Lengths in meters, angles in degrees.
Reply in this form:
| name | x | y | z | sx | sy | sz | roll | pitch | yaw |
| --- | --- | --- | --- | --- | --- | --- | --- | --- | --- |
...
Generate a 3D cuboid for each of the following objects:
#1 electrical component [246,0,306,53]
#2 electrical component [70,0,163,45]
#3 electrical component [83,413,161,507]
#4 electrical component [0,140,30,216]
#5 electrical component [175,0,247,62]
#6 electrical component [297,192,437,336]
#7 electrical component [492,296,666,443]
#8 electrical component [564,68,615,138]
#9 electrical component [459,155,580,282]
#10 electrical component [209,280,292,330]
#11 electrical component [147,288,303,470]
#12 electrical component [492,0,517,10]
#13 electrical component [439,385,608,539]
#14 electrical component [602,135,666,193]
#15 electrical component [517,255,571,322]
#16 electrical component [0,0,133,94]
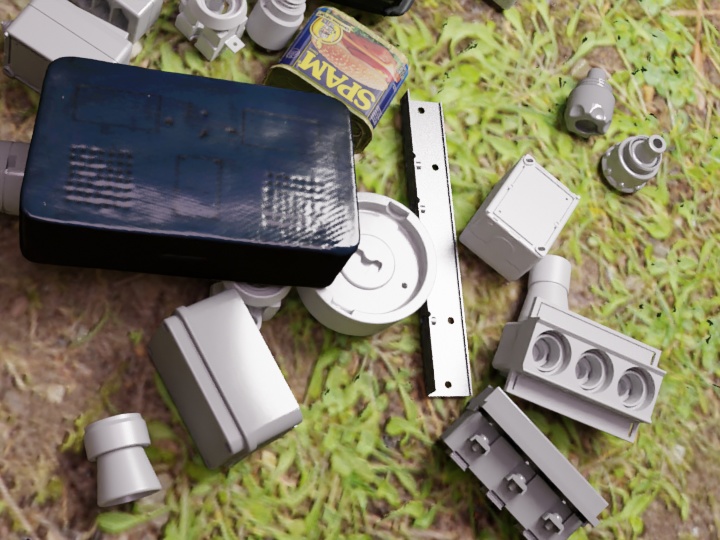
| name | x | y | z | sx | sy | sz | roll | pitch | yaw |
| --- | --- | --- | --- | --- | --- | --- | --- | --- | --- |
| electrical component | -0.065 | -0.219 | 0.899 | 0.040 | 0.078 | 0.040 | 17 | 52 | -23 |
| electrical component | -0.194 | -0.242 | 0.877 | 0.083 | 0.047 | 0.075 | 37 | 63 | -4 |
| electrical component | -0.167 | 0.133 | 0.752 | 0.045 | 0.045 | 0.055 | -11 | 75 | -22 |
| electrical component | -0.261 | -0.069 | 0.788 | 0.047 | 0.055 | 0.055 | 8 | 69 | -12 |
| electrical component | -0.120 | -0.210 | 0.886 | 0.066 | 0.055 | 0.048 | 46 | 63 | 1 |
| electrical component | 0.000 | 0.000 | 0.848 | 0.108 | 0.060 | 0.108 | 6 | 68 | -15 |
| electrical component | 0.174 | 0.081 | 0.869 | 0.121 | 0.063 | 0.078 | 23 | 79 | -17 |
| electrical component | 0.213 | -0.156 | 0.990 | 0.043 | 0.043 | 0.062 | 22 | 64 | -11 |
| electrical component | 0.137 | -0.046 | 0.917 | 0.062 | 0.061 | 0.096 | 39 | 55 | -2 |
| electrical component | -0.083 | 0.005 | 0.821 | 0.058 | 0.057 | 0.078 | 10 | 68 | -16 |
| electrical component | -0.100 | 0.080 | 0.776 | 0.057 | 0.078 | 0.113 | -24 | 80 | -28 |
| electrical component | 0.109 | -0.326 | 1.004 | 0.150 | 0.061 | 0.089 | 37 | 64 | -3 |
| electrical component | 0.123 | 0.155 | 0.833 | 0.063 | 0.078 | 0.121 | -43 | 88 | -5 |
| electrical component | 0.252 | -0.101 | 0.972 | 0.048 | 0.062 | 0.048 | 6 | 69 | -17 |
| electrical component | 0.158 | 0.020 | 0.909 | 0.044 | 0.044 | 0.065 | 19 | 62 | -12 |
| electrical component | -0.230 | -0.170 | 0.830 | 0.096 | 0.061 | 0.061 | 33 | 64 | -5 |
